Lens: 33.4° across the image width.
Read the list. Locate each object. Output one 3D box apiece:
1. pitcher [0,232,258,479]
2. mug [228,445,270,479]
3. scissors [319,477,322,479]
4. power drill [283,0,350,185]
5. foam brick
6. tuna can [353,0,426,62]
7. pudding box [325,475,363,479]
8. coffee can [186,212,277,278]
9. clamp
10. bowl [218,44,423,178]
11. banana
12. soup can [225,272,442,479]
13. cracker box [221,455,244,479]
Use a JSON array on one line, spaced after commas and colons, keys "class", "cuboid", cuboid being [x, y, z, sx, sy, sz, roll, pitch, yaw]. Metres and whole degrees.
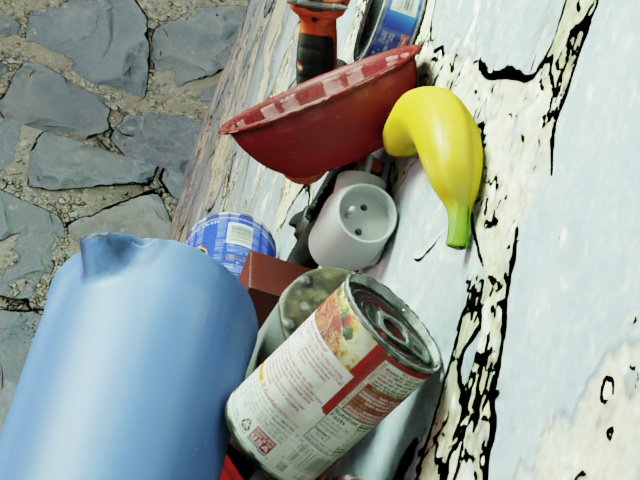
[{"class": "pitcher", "cuboid": [-0.110, 0.127, 0.585, 0.145, 0.149, 0.242, -53, 18, 34]}, {"class": "mug", "cuboid": [-0.089, 0.184, 0.866, 0.081, 0.117, 0.093, 127, 125, -74]}, {"class": "scissors", "cuboid": [-0.036, 0.212, 0.669, 0.096, 0.016, 0.201, 106, -169, -54]}, {"class": "power drill", "cuboid": [0.005, -0.168, 0.951, 0.184, 0.057, 0.188, -75, -9, -50]}, {"class": "foam brick", "cuboid": [-0.028, 0.052, 0.837, 0.053, 0.078, 0.051, -90, 22, -57]}, {"class": "tuna can", "cuboid": [0.057, -0.180, 0.878, 0.086, 0.033, 0.086, -164, 90, -79]}, {"class": "pudding box", "cuboid": [0.004, 0.180, 0.583, 0.114, 0.039, 0.090, 134, 151, -67]}, {"class": "coffee can", "cuboid": [-0.099, 0.050, 1.128, 0.140, 0.102, 0.103, -89, 19, -56]}, {"class": "clamp", "cuboid": [-0.006, 0.001, 0.894, 0.210, 0.036, 0.164, -52, 16, 56]}, {"class": "bowl", "cuboid": [0.009, -0.089, 0.788, 0.162, 0.162, 0.055, -124, 10, -76]}, {"class": "banana", "cuboid": [0.065, -0.060, 0.650, 0.198, 0.037, 0.070, -103, 32, -69]}, {"class": "soup can", "cuboid": [0.006, 0.076, 0.571, 0.102, 0.068, 0.068, -46, 20, 19]}, {"class": "cracker box", "cuboid": [-0.128, 0.194, 0.687, 0.072, 0.164, 0.213, -34, 0, 26]}]
